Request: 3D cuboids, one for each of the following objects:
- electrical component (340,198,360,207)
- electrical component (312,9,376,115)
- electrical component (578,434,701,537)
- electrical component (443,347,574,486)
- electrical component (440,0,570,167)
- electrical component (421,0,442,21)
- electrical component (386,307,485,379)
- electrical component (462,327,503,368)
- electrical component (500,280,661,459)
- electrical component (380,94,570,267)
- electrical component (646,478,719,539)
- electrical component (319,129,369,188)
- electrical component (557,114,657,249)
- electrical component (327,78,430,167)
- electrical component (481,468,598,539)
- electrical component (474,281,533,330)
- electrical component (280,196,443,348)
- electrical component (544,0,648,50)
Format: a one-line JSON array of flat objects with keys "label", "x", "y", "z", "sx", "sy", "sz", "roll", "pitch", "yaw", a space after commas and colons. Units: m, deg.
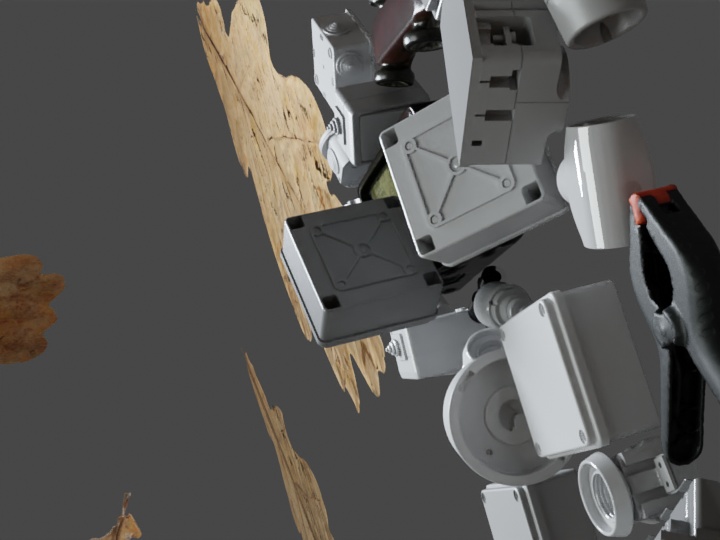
[{"label": "electrical component", "x": 0.014, "y": -0.045, "z": 1.157, "sx": 0.150, "sy": 0.089, "sz": 0.061, "roll": 166, "pitch": 90, "yaw": -77}, {"label": "electrical component", "x": -0.019, "y": -0.230, "z": 1.200, "sx": 0.099, "sy": 0.048, "sz": 0.099, "roll": -119, "pitch": 21, "yaw": -49}, {"label": "electrical component", "x": 0.184, "y": 0.145, "z": 0.720, "sx": 0.078, "sy": 0.057, "sz": 0.058, "roll": 111, "pitch": 143, "yaw": -67}, {"label": "electrical component", "x": 0.118, "y": 0.115, "z": 0.862, "sx": 0.060, "sy": 0.108, "sz": 0.108, "roll": 143, "pitch": 113, "yaw": -82}, {"label": "electrical component", "x": 0.093, "y": -0.151, "z": 0.705, "sx": 0.089, "sy": 0.062, "sz": 0.150, "roll": 92, "pitch": 177, "yaw": -49}, {"label": "electrical component", "x": 0.075, "y": -0.237, "z": 0.784, "sx": 0.096, "sy": 0.061, "sz": 0.061, "roll": 105, "pitch": 149, "yaw": -63}, {"label": "electrical component", "x": 0.072, "y": 0.074, "z": 1.020, "sx": 0.062, "sy": 0.096, "sz": 0.061, "roll": 159, "pitch": 98, "yaw": -77}, {"label": "electrical component", "x": 0.118, "y": 0.087, "z": 0.932, "sx": 0.078, "sy": 0.058, "sz": 0.057, "roll": -119, "pitch": 18, "yaw": -49}, {"label": "electrical component", "x": 0.154, "y": 0.074, "z": 0.771, "sx": 0.108, "sy": 0.056, "sz": 0.108, "roll": 125, "pitch": 130, "yaw": -72}, {"label": "electrical component", "x": 0.084, "y": -0.073, "z": 0.796, "sx": 0.056, "sy": 0.109, "sz": 0.108, "roll": 11, "pitch": -123, "yaw": -58}, {"label": "electrical component", "x": 0.203, "y": 0.178, "z": 0.643, "sx": 0.121, "sy": 0.079, "sz": 0.063, "roll": 95, "pitch": -173, "yaw": -53}, {"label": "electrical component", "x": 0.001, "y": -0.130, "z": 1.153, "sx": 0.080, "sy": 0.080, "sz": 0.051, "roll": 102, "pitch": 146, "yaw": -61}, {"label": "electrical component", "x": 0.151, "y": -0.057, "z": 0.686, "sx": 0.079, "sy": 0.043, "sz": 0.077, "roll": -153, "pitch": 50, "yaw": -73}, {"label": "electrical component", "x": 0.017, "y": -0.141, "z": 1.036, "sx": 0.061, "sy": 0.096, "sz": 0.061, "roll": -119, "pitch": 20, "yaw": -49}, {"label": "electrical component", "x": 0.157, "y": 0.228, "z": 0.913, "sx": 0.108, "sy": 0.056, "sz": 0.108, "roll": 129, "pitch": 126, "yaw": -73}, {"label": "electrical component", "x": 0.124, "y": 0.031, "z": 0.891, "sx": 0.078, "sy": 0.040, "sz": 0.040, "roll": -166, "pitch": 63, "yaw": -75}, {"label": "electrical component", "x": 0.000, "y": 0.000, "z": 0.913, "sx": 0.056, "sy": 0.109, "sz": 0.108, "roll": 99, "pitch": 152, "yaw": -50}, {"label": "electrical component", "x": 0.136, "y": -0.161, "z": 0.627, "sx": 0.055, "sy": 0.055, "sz": 0.047, "roll": 124, "pitch": 127, "yaw": -72}]
